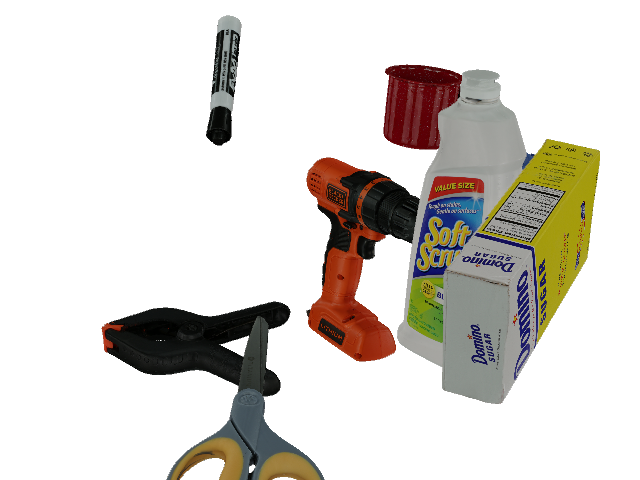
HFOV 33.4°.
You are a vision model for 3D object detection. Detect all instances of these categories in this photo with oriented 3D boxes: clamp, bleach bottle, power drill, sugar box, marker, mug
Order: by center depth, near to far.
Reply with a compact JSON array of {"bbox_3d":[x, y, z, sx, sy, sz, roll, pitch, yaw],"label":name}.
[{"bbox_3d":[0.131,0.016,0.682,0.048,0.093,0.176,13,37,23],"label":"sugar box"},{"bbox_3d":[-0.074,-0.123,0.820,0.020,0.121,0.020,1,-33,1],"label":"marker"},{"bbox_3d":[0.118,-0.017,0.880,0.067,0.251,0.103,-21,32,-38],"label":"bleach bottle"},{"bbox_3d":[-0.107,0.087,0.967,0.171,0.039,0.120,10,27,8],"label":"clamp"},{"bbox_3d":[0.047,0.023,1.078,0.057,0.188,0.185,-8,24,-32],"label":"power drill"},{"bbox_3d":[0.126,-0.159,1.263,0.093,0.081,0.117,23,28,37],"label":"mug"}]

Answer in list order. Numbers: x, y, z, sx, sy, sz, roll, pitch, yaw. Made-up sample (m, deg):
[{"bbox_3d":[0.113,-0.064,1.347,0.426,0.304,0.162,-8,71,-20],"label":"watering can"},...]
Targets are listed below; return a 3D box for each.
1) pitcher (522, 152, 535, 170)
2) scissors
[{"bbox_3d":[0.208,-0.007,1.449,0.149,0.243,0.145,5,24,3],"label":"pitcher"},{"bbox_3d":[-0.026,0.107,0.624,0.096,0.016,0.201,13,31,13],"label":"scissors"}]
